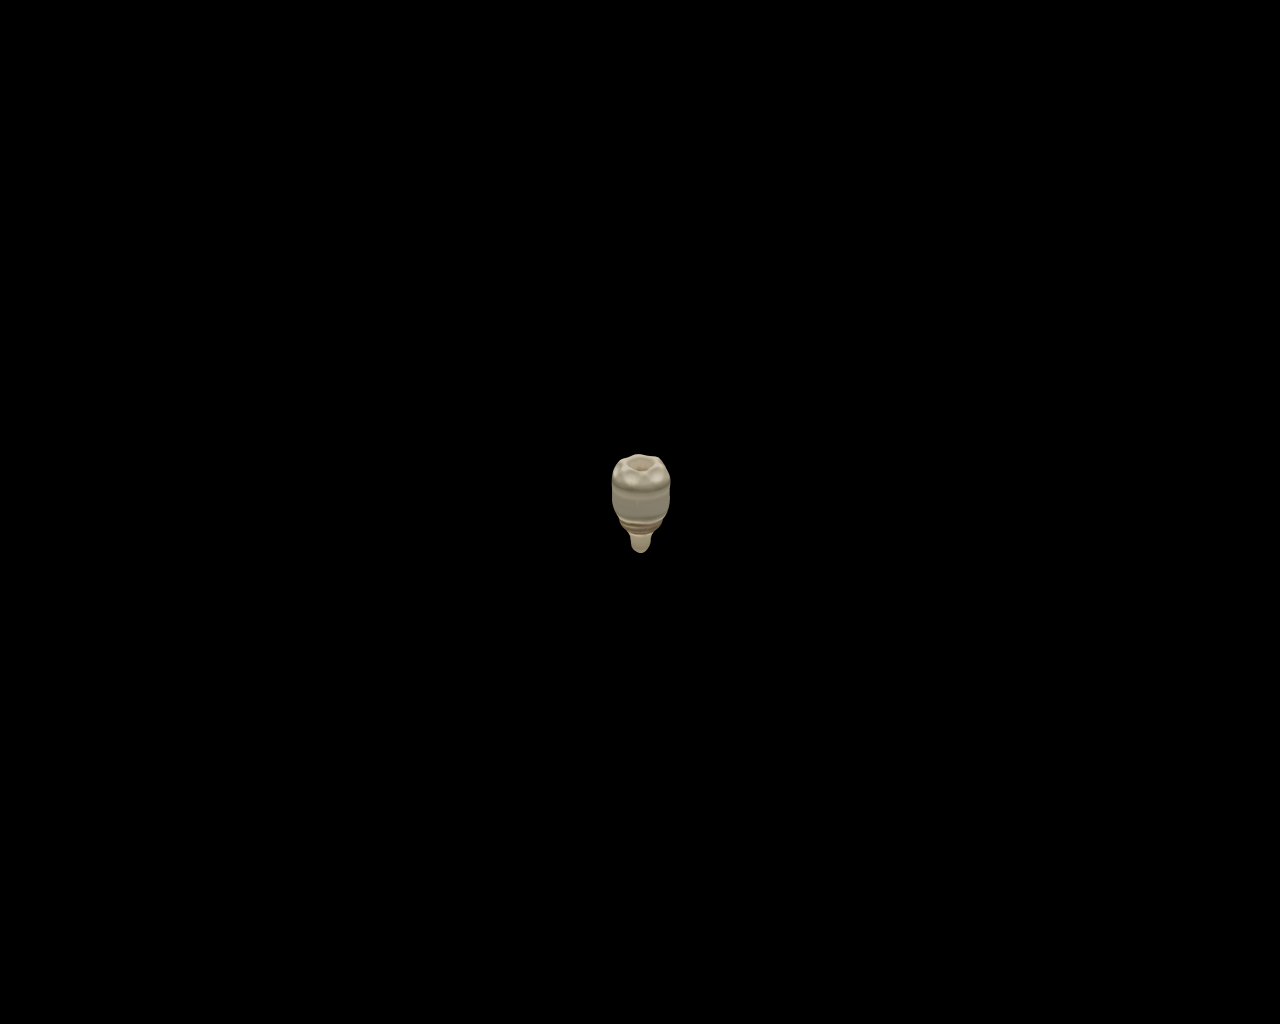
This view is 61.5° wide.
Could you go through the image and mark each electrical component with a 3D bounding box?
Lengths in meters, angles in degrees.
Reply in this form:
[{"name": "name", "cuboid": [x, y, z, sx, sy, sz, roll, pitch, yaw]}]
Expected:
[{"name": "electrical component", "cuboid": [0.001, -0.003, 0.650, 0.035, 0.061, 0.035, 0, 26, 0]}]
